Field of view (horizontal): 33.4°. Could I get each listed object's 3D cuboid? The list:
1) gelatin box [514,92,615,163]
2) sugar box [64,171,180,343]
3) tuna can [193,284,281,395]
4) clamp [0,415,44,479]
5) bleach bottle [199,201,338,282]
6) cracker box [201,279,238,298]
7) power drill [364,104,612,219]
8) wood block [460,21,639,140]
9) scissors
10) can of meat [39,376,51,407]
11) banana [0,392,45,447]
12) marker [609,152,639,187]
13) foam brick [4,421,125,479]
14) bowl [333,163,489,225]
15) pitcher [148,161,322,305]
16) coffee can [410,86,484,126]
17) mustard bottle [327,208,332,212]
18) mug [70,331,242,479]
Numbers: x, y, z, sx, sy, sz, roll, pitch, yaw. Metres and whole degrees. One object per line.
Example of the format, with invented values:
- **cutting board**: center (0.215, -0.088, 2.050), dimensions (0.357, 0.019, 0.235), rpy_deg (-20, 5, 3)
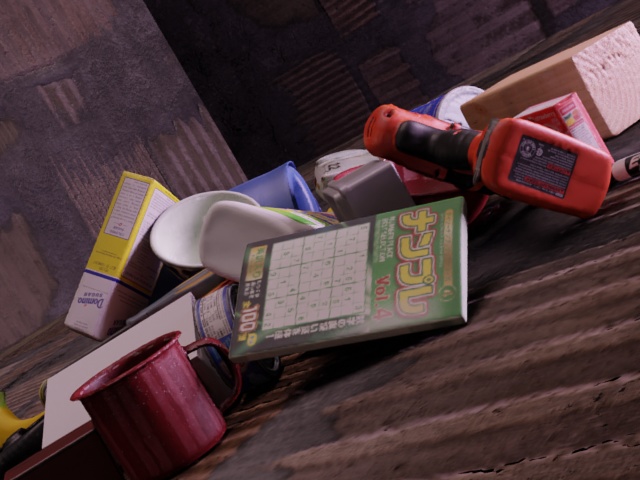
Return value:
- **gelatin box**: center (0.211, -0.086, 0.943), dimensions (0.030, 0.073, 0.089), rpy_deg (-32, 7, -16)
- **sugar box**: center (-0.207, 0.025, 1.140), dimensions (0.176, 0.048, 0.093), rpy_deg (-68, -20, -10)
- **tuna can**: center (-0.066, 0.079, 0.861), dimensions (0.034, 0.086, 0.086), rpy_deg (-27, 7, 11)
- **clamp**: center (-0.297, 0.208, 1.061), dimensions (0.171, 0.039, 0.120), rpy_deg (-37, 12, 3)
- **bleach bottle**: center (-0.007, 0.001, 1.031), dimensions (0.103, 0.068, 0.250), rpy_deg (18, 10, 25)
- **cracker box**: center (-0.133, 0.105, 1.018), dimensions (0.214, 0.072, 0.164), rpy_deg (-29, 6, 13)
- **power drill**: center (0.147, -0.060, 0.857), dimensions (0.184, 0.057, 0.188), rpy_deg (14, 2, -23)
- **wood block**: center (0.254, -0.146, 1.134), dimensions (0.090, 0.090, 0.206), rpy_deg (-33, 7, -24)
- **scissors**: center (-0.160, 0.072, 0.995), dimensions (0.201, 0.016, 0.096), rpy_deg (-35, 7, -19)
- **can of meat**: center (-0.250, 0.159, 1.190), dimensions (0.101, 0.057, 0.084), rpy_deg (-35, 10, -34)
- **banana**: center (-0.310, 0.196, 1.145), dimensions (0.037, 0.069, 0.198), rpy_deg (8, -12, -44)
- **marker**: center (0.253, -0.061, 0.813), dimensions (0.020, 0.020, 0.121), rpy_deg (-36, 8, -39)
- **foam brick**: center (-0.192, 0.180, 0.803), dimensions (0.078, 0.051, 0.053), rpy_deg (-31, 6, -12)
- **bowl**: center (0.094, -0.038, 1.024), dimensions (0.162, 0.055, 0.162), rpy_deg (-4, 16, 1)
- **pitcher**: center (-0.113, 0.020, 1.222), dimensions (0.243, 0.145, 0.149), rpy_deg (-21, 2, 12)
- **coffee can**: center (0.157, -0.129, 1.362), dimensions (0.102, 0.103, 0.141), rpy_deg (-33, 7, -26)
- **mustard bottle**: center (0.062, -0.029, 1.227), dimensions (0.096, 0.058, 0.192), rpy_deg (-26, 7, -5)
- **mug**: center (-0.111, 0.118, 0.782), dimensions (0.117, 0.081, 0.093), rpy_deg (-31, 7, -8)
